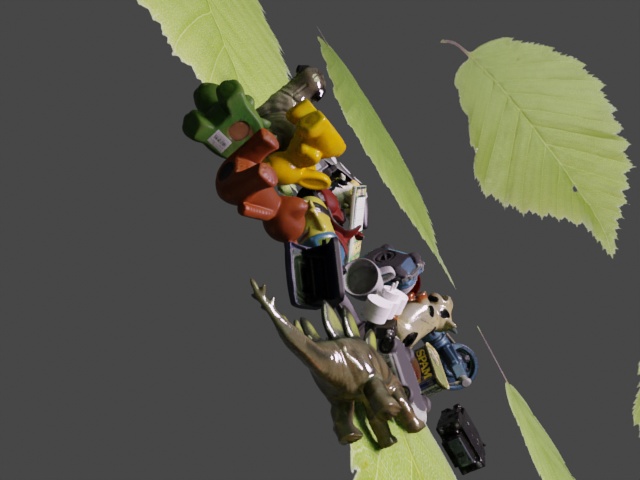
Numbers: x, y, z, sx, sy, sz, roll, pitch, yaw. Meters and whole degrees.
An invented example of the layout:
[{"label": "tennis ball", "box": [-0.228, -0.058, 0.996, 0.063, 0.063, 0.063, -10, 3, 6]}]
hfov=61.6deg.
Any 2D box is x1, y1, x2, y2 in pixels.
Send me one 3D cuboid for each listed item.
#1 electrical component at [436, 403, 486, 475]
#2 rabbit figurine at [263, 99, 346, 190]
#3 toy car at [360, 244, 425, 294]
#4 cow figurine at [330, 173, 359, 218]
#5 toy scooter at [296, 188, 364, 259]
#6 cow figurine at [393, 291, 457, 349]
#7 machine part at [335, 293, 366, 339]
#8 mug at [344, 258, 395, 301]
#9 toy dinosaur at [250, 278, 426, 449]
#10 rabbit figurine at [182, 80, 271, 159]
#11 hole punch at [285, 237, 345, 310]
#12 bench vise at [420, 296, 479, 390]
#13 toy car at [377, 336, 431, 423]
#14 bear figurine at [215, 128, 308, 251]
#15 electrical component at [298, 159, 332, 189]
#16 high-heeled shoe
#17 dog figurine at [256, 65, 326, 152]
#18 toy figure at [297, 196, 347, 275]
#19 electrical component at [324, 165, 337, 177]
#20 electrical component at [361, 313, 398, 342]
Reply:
[{"label": "electrical component", "box": [0.307, 0.433, 1.164, 0.115, 0.058, 0.134, 58, 18, 5]}, {"label": "rabbit figurine", "box": [-0.042, -0.172, 1.079, 0.122, 0.173, 0.162, 49, -1, 42]}, {"label": "toy car", "box": [0.167, 0.080, 1.242, 0.109, 0.162, 0.102, -40, 124, -34]}, {"label": "cow figurine", "box": [0.036, -0.106, 1.280, 0.098, 0.068, 0.167, 39, 37, -10]}, {"label": "toy scooter", "box": [0.031, -0.041, 1.155, 0.135, 0.075, 0.184, -3, 62, -46]}, {"label": "cow figurine", "box": [0.230, 0.182, 1.208, 0.195, 0.085, 0.127, -29, 98, -31]}, {"label": "machine part", "box": [0.052, 0.143, 1.012, 0.139, 0.039, 0.084, 62, 24, 8]}, {"label": "mug", "box": [0.108, 0.086, 1.147, 0.081, 0.110, 0.107, 67, 8, 24]}, {"label": "toy dinosaur", "box": [0.041, 0.197, 0.811, 0.470, 0.105, 0.199, 48, 12, -52]}, {"label": "rabbit figurine", "box": [-0.158, -0.221, 0.944, 0.159, 0.121, 0.170, 30, 18, -43]}, {"label": "hole punch", "box": [-0.013, 0.060, 0.900, 0.115, 0.092, 0.142, 106, -25, -74]}, {"label": "bench vise", "box": [0.309, 0.277, 1.296, 0.241, 0.129, 0.223, -90, 159, -81]}, {"label": "toy car", "box": [0.161, 0.270, 1.060, 0.073, 0.056, 0.202, 36, 27, -35]}, {"label": "bear figurine", "box": [-0.074, -0.068, 0.897, 0.195, 0.132, 0.120, 37, 38, -35]}, {"label": "electrical component", "box": [-0.020, -0.158, 1.228, 0.119, 0.075, 0.048, 53, -21, -3]}, {"label": "high-heeled shoe", "box": [0.042, -0.140, 1.373, 0.145, 0.086, 0.249, 13, 44, -59]}, {"label": "dog figurine", "box": [-0.056, -0.256, 1.131, 0.172, 0.191, 0.121, 63, 19, 11]}, {"label": "toy figure", "box": [-0.005, -0.001, 1.030, 0.089, 0.082, 0.180, 19, 40, -61]}, {"label": "electrical component", "box": [-0.001, -0.147, 1.292, 0.021, 0.094, 0.063, 51, -18, -7]}, {"label": "electrical component", "box": [0.116, 0.172, 1.087, 0.102, 0.078, 0.045, -32, 118, -66]}]
